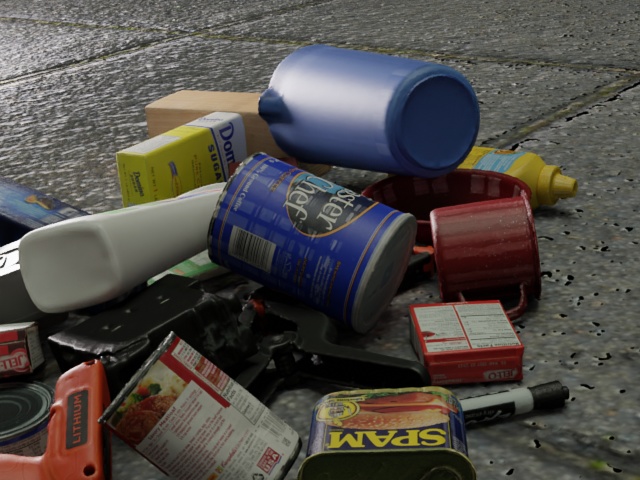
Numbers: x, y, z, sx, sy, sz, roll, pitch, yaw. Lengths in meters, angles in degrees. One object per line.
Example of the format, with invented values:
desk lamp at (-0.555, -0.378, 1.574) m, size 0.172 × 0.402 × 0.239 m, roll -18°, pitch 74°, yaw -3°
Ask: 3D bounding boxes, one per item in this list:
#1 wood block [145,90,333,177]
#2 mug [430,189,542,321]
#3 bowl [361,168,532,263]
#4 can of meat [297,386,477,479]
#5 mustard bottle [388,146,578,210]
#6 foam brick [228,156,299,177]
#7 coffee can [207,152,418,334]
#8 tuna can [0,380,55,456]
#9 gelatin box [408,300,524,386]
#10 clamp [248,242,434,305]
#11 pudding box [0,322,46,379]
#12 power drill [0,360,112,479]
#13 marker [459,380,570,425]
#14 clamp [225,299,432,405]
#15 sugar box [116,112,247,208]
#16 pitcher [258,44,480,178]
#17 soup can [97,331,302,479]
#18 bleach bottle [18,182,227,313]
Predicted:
wood block at (-0.097, -0.125, 1.286) m, size 0.206 × 0.091 × 0.090 m, roll 6°, pitch 23°, yaw 26°
mug at (0.138, 0.019, 0.888) m, size 0.081 × 0.093 × 0.117 m, roll -8°, pitch 57°, yaw 5°
bowl at (0.120, -0.020, 1.016) m, size 0.162 × 0.055 × 0.162 m, roll -4°, pitch 21°, yaw 1°
can of meat at (0.041, 0.131, 0.642) m, size 0.102 × 0.057 × 0.084 m, roll -3°, pitch 19°, yaw 5°
mustard bottle at (0.174, -0.065, 1.117) m, size 0.192 × 0.058 × 0.096 m, roll 9°, pitch 27°, yaw 31°
foam brick at (-0.059, -0.056, 1.153) m, size 0.078 × 0.053 × 0.051 m, roll -5°, pitch 21°, yaw -3°
coffee can at (-0.006, 0.001, 0.866) m, size 0.140 × 0.103 × 0.102 m, roll 24°, pitch 30°, yaw 18°
tuna can at (-0.218, 0.130, 0.729) m, size 0.086 × 0.034 × 0.086 m, roll -4°, pitch 21°, yaw 1°
gelatin box at (0.109, 0.077, 0.804) m, size 0.073 × 0.030 × 0.089 m, roll -4°, pitch 21°, yaw -2°
clamp at (0.013, 0.017, 0.956) m, size 0.171 × 0.039 × 0.120 m, roll -5°, pitch 40°, yaw -9°
pudding box at (-0.256, 0.086, 0.795) m, size 0.090 × 0.039 × 0.113 m, roll -7°, pitch 1°, yaw -9°
power drill at (-0.223, 0.124, 0.652) m, size 0.187 × 0.057 × 0.184 m, roll -8°, pitch 46°, yaw -6°
marker at (0.112, 0.113, 0.722) m, size 0.121 × 0.020 × 0.020 m, roll -8°, pitch 21°, yaw -10°
clamp at (-0.034, 0.093, 0.781) m, size 0.164 × 0.036 × 0.210 m, roll -18°, pitch 20°, yaw -16°
sugar box at (-0.143, -0.074, 1.160) m, size 0.048 × 0.093 × 0.175 m, roll 10°, pitch 26°, yaw 32°
pitcher at (0.062, -0.132, 1.100) m, size 0.149 × 0.145 × 0.243 m, roll -48°, pitch 29°, yaw -13°
soup can at (-0.069, 0.111, 0.626) m, size 0.102 × 0.069 × 0.068 m, roll 40°, pitch 25°, yaw -4°
bleach bottle at (-0.131, -0.007, 0.904) m, size 0.103 × 0.068 × 0.250 m, roll -12°, pitch 7°, yaw 30°
